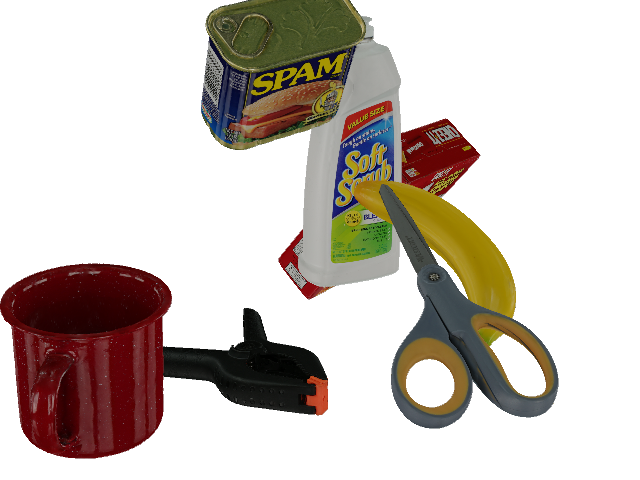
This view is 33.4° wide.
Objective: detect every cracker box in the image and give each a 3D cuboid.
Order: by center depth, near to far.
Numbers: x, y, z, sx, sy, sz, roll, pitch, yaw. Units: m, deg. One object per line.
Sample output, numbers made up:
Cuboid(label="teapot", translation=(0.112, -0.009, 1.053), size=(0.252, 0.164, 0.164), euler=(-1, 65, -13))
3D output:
Cuboid(label="cracker box", translation=(0.066, -0.039, 1.253), size=(0.163, 0.072, 0.214), euler=(-24, -21, -51))

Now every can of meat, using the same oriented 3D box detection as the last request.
Cuboid(label="can of meat", translation=(-0.028, -0.113, 0.712), size=(0.102, 0.057, 0.084), euler=(-19, -28, -23))

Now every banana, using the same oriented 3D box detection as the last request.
Cuboid(label="banana", translation=(0.097, 0.008, 0.825), size=(0.069, 0.037, 0.198), euler=(-18, 48, -16))

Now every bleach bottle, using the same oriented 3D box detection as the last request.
Cuboid(label="bleach bottle", translation=(0.027, -0.086, 1.021), size=(0.102, 0.251, 0.068), euler=(-9, 24, -19))

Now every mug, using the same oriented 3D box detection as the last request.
Cuboid(label="mug", translation=(-0.131, 0.073, 0.592), size=(0.093, 0.081, 0.117), euler=(4, 23, 5))

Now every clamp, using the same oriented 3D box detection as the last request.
Cuboid(label="clamp", translation=(-0.061, 0.107, 0.955), size=(0.210, 0.036, 0.164), euler=(12, 21, 39))

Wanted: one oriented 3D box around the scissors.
Cuboid(label="scissors", translation=(0.054, 0.037, 0.616), size=(0.096, 0.016, 0.202), euler=(-25, 45, -20))
